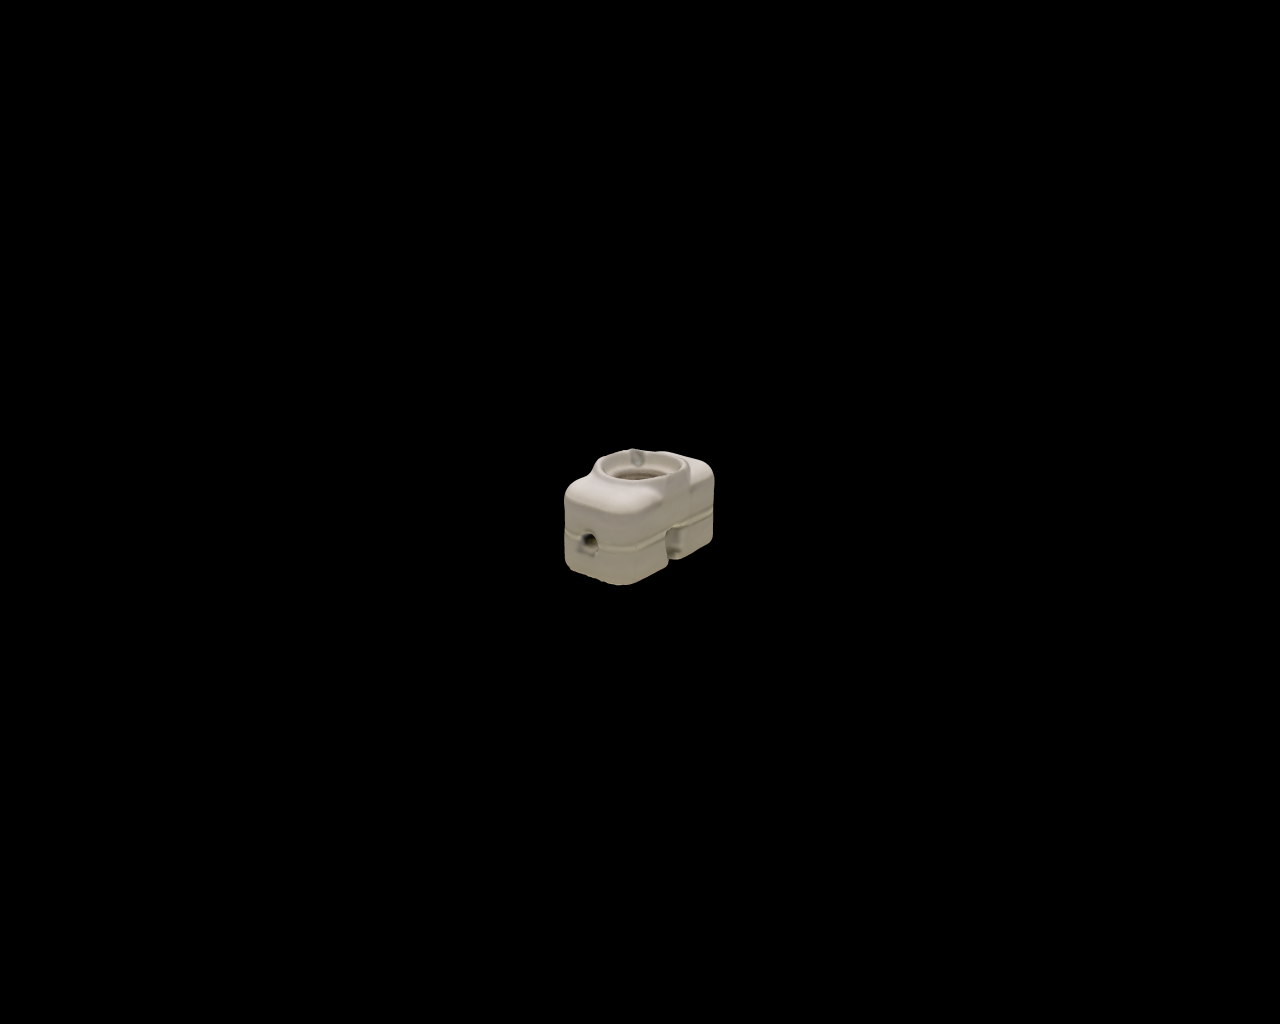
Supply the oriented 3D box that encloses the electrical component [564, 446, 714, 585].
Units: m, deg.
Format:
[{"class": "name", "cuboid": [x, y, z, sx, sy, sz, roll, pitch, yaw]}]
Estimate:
[{"class": "electrical component", "cuboid": [0.001, -0.003, 0.650, 0.054, 0.059, 0.095, 17, 28, 37]}]
